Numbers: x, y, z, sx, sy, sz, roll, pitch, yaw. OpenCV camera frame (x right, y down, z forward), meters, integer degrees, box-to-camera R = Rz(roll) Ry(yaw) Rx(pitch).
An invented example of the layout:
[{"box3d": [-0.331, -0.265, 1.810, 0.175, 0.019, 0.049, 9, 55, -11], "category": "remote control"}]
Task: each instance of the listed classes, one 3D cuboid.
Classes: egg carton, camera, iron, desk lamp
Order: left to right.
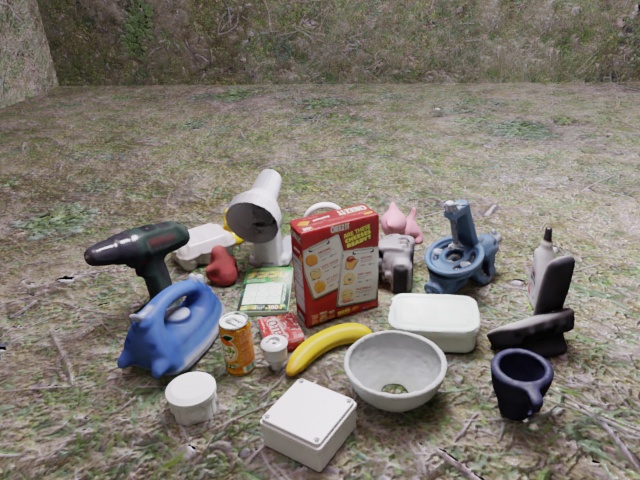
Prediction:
[{"box3d": [-0.264, 0.138, 1.069, 0.118, 0.141, 0.259, 9, 30, 22], "category": "iron"}, {"box3d": [-0.285, 0.014, 1.386, 0.151, 0.069, 0.107, -21, 33, -31], "category": "egg carton"}, {"box3d": [-0.127, -0.043, 1.322, 0.117, 0.214, 0.203, 3, 28, 12], "category": "desk lamp"}, {"box3d": [0.138, 0.039, 1.259, 0.136, 0.101, 0.143, 2, 28, 10], "category": "camera"}]

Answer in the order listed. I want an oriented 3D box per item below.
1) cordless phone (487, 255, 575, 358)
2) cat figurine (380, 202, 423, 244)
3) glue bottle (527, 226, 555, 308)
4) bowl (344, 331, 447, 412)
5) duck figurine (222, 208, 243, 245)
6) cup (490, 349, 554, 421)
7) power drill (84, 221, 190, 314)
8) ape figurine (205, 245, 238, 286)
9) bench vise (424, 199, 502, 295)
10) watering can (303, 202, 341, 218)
[{"box3d": [0.375, 0.114, 1.001, 0.148, 0.185, 0.094, -14, 30, -20], "category": "cordless phone"}, {"box3d": [0.192, -0.039, 1.384, 0.128, 0.118, 0.067, -25, 35, -35], "category": "cat figurine"}, {"box3d": [0.439, 0.051, 1.127, 0.037, 0.173, 0.078, -1, 28, 4], "category": "glue bottle"}, {"box3d": [0.122, 0.225, 0.934, 0.167, 0.075, 0.167, -2, 28, 2], "category": "bowl"}, {"box3d": [-0.221, -0.046, 1.477, 0.077, 0.086, 0.104, 2, 28, 10], "category": "duck figurine"}, {"box3d": [0.308, 0.237, 0.871, 0.091, 0.095, 0.117, -4, 28, -1], "category": "cup"}, {"box3d": [-0.348, 0.066, 1.143, 0.075, 0.209, 0.230, 14, 32, 29], "category": "power drill"}, {"box3d": [-0.221, 0.052, 1.282, 0.078, 0.092, 0.076, -16, 30, -23], "category": "ape figurine"}, {"box3d": [0.294, 0.001, 1.189, 0.121, 0.220, 0.208, 15, 33, 32], "category": "bench vise"}, {"box3d": [0.009, 0.005, 1.239, 0.101, 0.194, 0.172, -13, 29, -17], "category": "watering can"}]
